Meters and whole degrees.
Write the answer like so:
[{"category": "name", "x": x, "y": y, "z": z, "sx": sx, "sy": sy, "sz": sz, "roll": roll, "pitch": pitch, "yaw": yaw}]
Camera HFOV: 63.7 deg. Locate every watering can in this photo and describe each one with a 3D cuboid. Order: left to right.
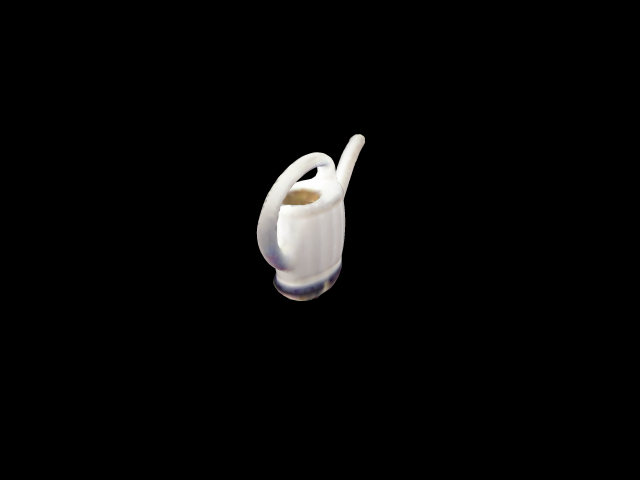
[{"category": "watering can", "x": 0.003, "y": -0.043, "z": 0.850, "sx": 0.104, "sy": 0.220, "sz": 0.353, "roll": 12, "pitch": 29, "yaw": 24}]
